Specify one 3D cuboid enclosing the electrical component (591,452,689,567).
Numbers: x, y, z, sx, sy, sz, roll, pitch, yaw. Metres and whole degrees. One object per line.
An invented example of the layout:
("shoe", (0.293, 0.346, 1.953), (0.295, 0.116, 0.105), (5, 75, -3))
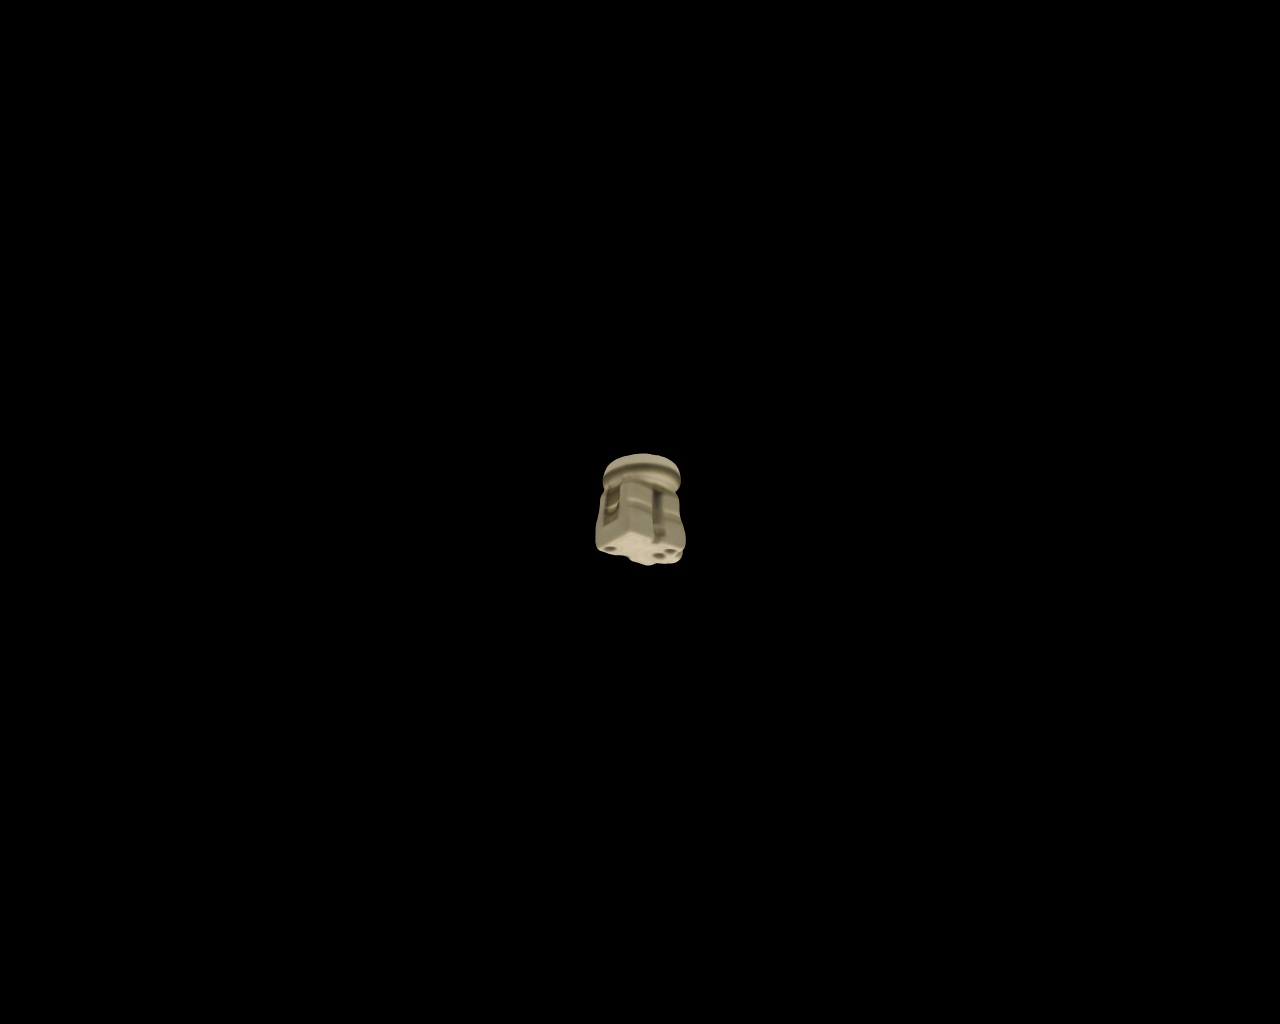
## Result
("electrical component", (0.001, -0.003, 0.650), (0.066, 0.055, 0.048), (20, -32, -36))
